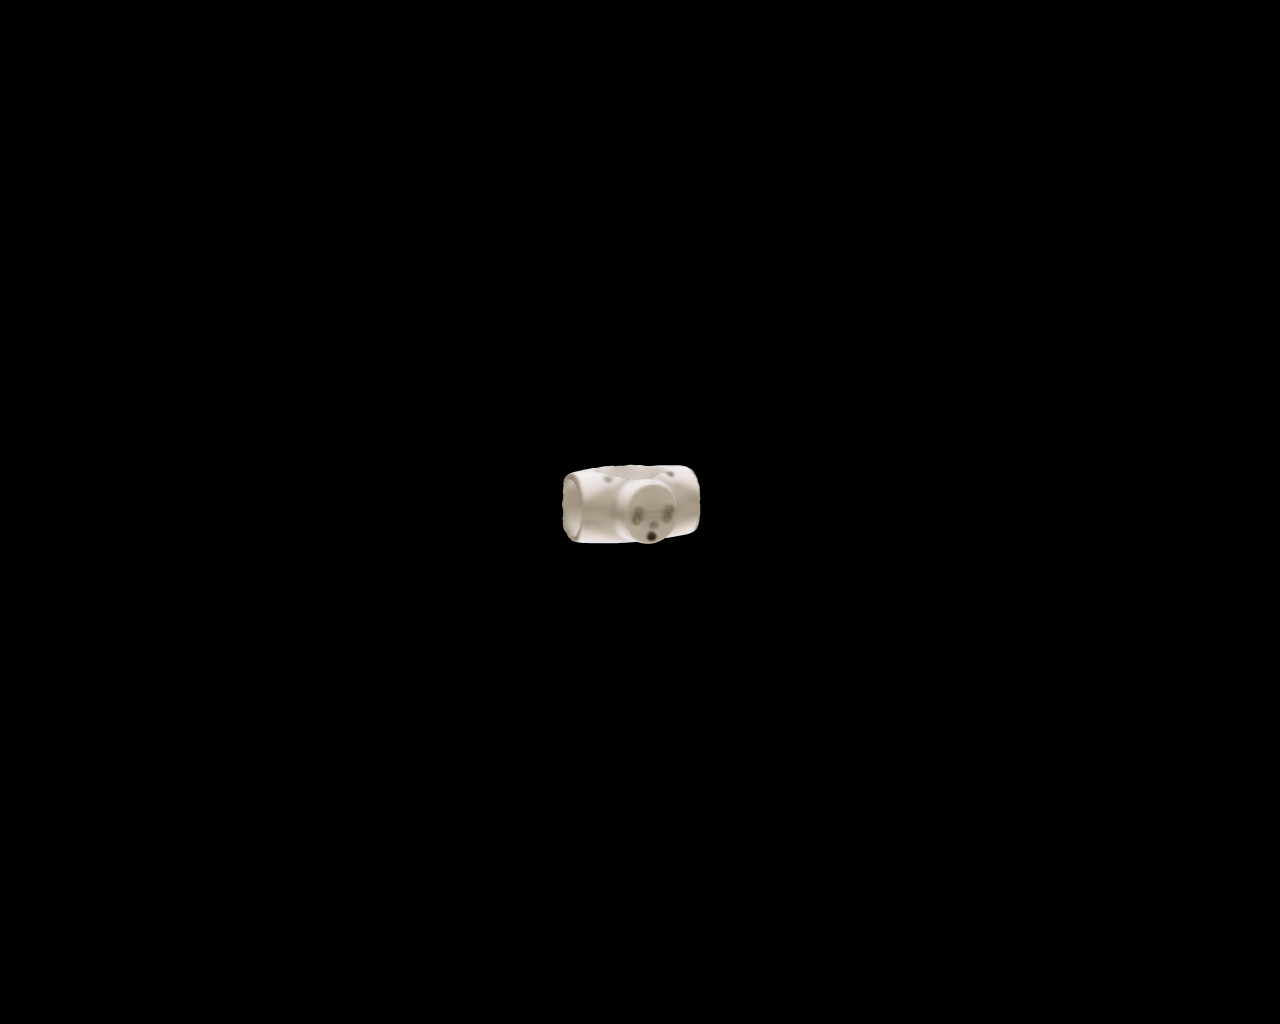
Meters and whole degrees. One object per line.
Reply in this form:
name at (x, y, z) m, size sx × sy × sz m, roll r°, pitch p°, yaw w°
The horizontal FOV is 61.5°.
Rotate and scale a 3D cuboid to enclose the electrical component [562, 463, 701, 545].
electrical component at (0.001, -0.003, 0.650) m, size 0.077 × 0.044 × 0.079 m, roll -4°, pitch 12°, yaw -20°
